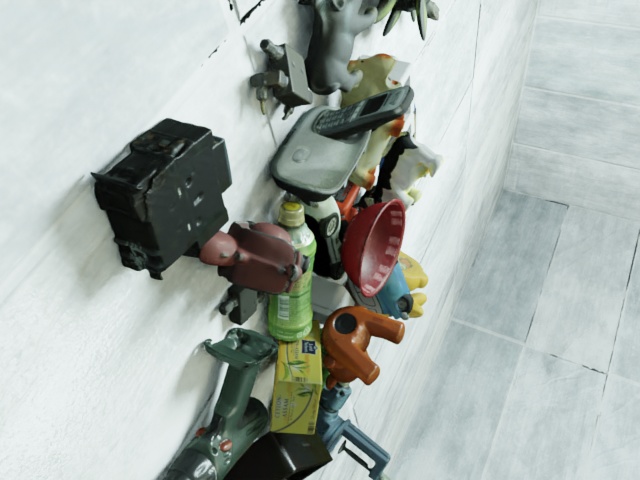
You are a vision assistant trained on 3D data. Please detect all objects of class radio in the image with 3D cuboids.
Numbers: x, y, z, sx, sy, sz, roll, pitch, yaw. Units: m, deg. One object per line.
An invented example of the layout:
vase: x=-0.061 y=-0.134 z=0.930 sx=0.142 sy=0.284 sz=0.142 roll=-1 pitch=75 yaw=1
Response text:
radio: x=-0.073 y=0.375 z=0.891 sx=0.131 sy=0.073 sz=0.229 roll=-35 pitch=155 yaw=3

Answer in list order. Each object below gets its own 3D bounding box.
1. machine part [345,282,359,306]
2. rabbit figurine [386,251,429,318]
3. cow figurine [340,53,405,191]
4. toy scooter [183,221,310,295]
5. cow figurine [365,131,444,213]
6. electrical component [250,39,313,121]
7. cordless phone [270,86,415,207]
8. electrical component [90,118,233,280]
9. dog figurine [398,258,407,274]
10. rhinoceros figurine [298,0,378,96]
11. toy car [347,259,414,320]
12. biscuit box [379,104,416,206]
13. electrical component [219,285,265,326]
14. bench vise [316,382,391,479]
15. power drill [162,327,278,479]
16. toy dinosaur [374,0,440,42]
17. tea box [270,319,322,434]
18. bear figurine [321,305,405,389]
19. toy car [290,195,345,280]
machine part: x=0.071 y=0.162 z=1.160 sx=0.179 sy=0.056 sz=0.179 roll=-51 pitch=150 yaw=-44
rabbit figurine: x=0.182 y=0.122 z=1.301 sx=0.173 sy=0.162 sz=0.122 roll=-64 pitch=177 yaw=31
cow figurine: x=0.061 y=-0.184 z=0.805 sx=0.085 sy=0.127 sz=0.194 roll=-80 pitch=-167 yaw=-61
toy scooter: x=-0.065 y=0.020 z=0.629 sx=0.184 sy=0.135 sz=0.075 roll=5 pitch=100 yaw=-68
cow figurine: x=0.125 y=-0.094 z=0.903 sx=0.167 sy=0.098 sz=0.068 roll=-55 pitch=174 yaw=28
electrical component: x=-0.045 y=-0.187 z=0.642 sx=0.102 sy=0.045 sz=0.078 roll=-13 pitch=90 yaw=-68
cordless phone: x=0.034 y=-0.122 z=0.683 sx=0.088 sy=0.184 sz=0.146 roll=45 pitch=59 yaw=-25
electrical component: x=-0.138 y=-0.046 z=0.510 sx=0.134 sy=0.058 sz=0.114 roll=-52 pitch=153 yaw=-39
dog figurine: x=0.116 y=-0.024 z=1.079 sx=0.172 sy=0.121 sz=0.190 roll=-43 pitch=136 yaw=-71
rhinoceros figurine: x=0.015 y=-0.281 z=0.680 sx=0.112 sy=0.073 sz=0.190 roll=-21 pitch=127 yaw=-53
toy car: x=0.102 y=0.074 z=0.969 sx=0.109 sy=0.103 sz=0.161 roll=-40 pitch=111 yaw=-84
biscuit box: x=0.145 y=-0.164 z=0.999 sx=0.062 sy=0.059 sz=0.202 roll=37 pitch=55 yaw=-69
electrical component: x=-0.105 y=0.084 z=0.732 sx=0.094 sy=0.021 sz=0.063 roll=-44 pitch=146 yaw=-50
bench vise: x=0.048 y=0.379 z=1.058 sx=0.223 sy=0.241 sz=0.128 roll=-57 pitch=162 yaw=6
power drill: x=-0.130 y=0.231 z=0.713 sx=0.232 sy=0.086 sz=0.207 roll=-15 pitch=117 yaw=-66
toy dinosaur: x=0.130 y=-0.402 z=0.757 sx=0.471 sy=0.105 sz=0.198 roll=10 pitch=89 yaw=-70
tea box: x=-0.037 y=0.204 z=0.834 sx=0.170 sy=0.068 sz=0.098 roll=-92 pitch=-171 yaw=-68
bear figurine: x=0.063 y=0.196 z=0.902 sx=0.120 sy=0.132 sz=0.195 roll=-49 pitch=150 yaw=-27
toy car: x=-0.002 y=-0.003 z=0.837 sx=0.056 sy=0.074 sz=0.201 roll=-60 pitch=155 yaw=-29
